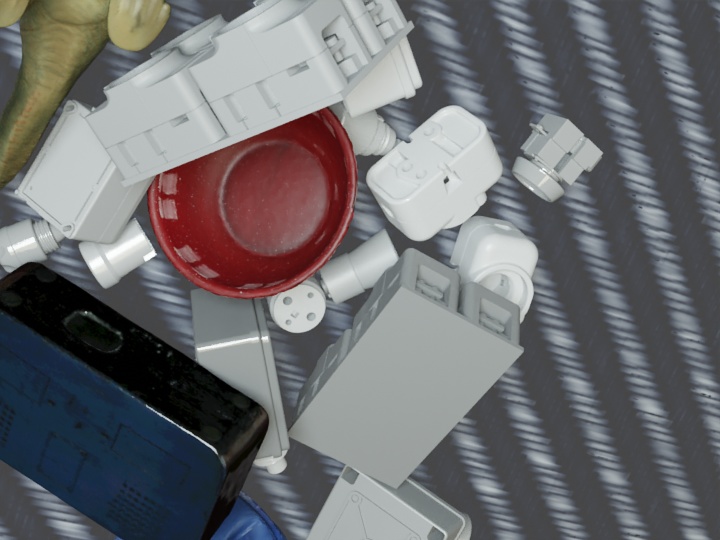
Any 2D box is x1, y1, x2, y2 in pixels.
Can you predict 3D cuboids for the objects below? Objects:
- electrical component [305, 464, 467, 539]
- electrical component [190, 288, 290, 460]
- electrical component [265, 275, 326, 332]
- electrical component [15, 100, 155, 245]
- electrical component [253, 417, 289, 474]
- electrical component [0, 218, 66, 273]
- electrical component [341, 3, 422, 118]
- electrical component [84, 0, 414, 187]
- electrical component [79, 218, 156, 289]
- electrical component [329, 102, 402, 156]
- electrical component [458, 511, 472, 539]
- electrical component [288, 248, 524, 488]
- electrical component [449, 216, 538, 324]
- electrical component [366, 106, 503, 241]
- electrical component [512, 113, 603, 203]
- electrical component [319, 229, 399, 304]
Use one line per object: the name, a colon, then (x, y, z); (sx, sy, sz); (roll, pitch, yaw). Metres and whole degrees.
electrical component: (0.018, 0.232, 0.927); (0.109, 0.056, 0.108); (32, 105, 19)
electrical component: (-0.095, 0.077, 0.836); (0.056, 0.108, 0.108); (-11, 114, -6)
electrical component: (-0.053, 0.020, 0.851); (0.045, 0.055, 0.045); (-5, 113, -12)
electrical component: (-0.186, -0.074, 0.769); (0.062, 0.061, 0.096); (37, 100, 21)
electrical component: (-0.080, 0.144, 0.903); (0.048, 0.048, 0.062); (-23, 122, -4)
electrical component: (-0.239, -0.023, 0.800); (0.061, 0.035, 0.035); (-23, 115, -6)
electrical component: (-0.009, -0.175, 0.753); (0.056, 0.108, 0.108); (-23, 115, -1)
electrical component: (-0.074, -0.126, 0.673); (0.186, 0.105, 0.060); (-15, 115, 36)
electrical component: (-0.183, -0.014, 0.815); (0.046, 0.040, 0.040); (-30, 116, -6)
electrical component: (0.000, -0.106, 0.821); (0.078, 0.040, 0.040); (19, 107, -37)
electrical component: (0.066, 0.232, 0.974); (0.055, 0.045, 0.045); (26, 104, -21)
electrical component: (0.034, 0.079, 0.858); (0.105, 0.060, 0.186); (28, 126, -12)
electrical component: (0.106, 0.011, 0.884); (0.054, 0.059, 0.095); (10, 109, -17)
electrical component: (0.060, -0.071, 0.832); (0.095, 0.054, 0.059); (-40, 137, -6)
electrical component: (0.155, -0.088, 0.864); (0.066, 0.048, 0.055); (38, 92, -24)
electrical component: (0.000, 0.000, 0.865); (0.065, 0.044, 0.044); (-25, 116, 3)
